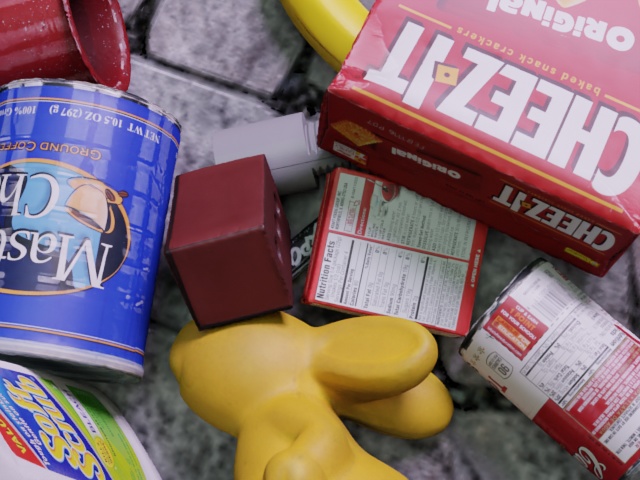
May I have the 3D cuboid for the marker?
[{"bbox_3d":[-0.004,0.001,0.591,0.121,0.020,0.020,-41,74,-3],"label":"marker"}]

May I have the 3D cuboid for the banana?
[{"bbox_3d":[0.019,-0.133,0.615,0.069,0.037,0.198,-40,74,-21],"label":"banana"}]

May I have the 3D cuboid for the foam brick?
[{"bbox_3d":[-0.045,0.000,0.548,0.051,0.053,0.078,-15,32,7],"label":"foam brick"}]

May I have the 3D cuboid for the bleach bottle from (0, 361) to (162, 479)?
[{"bbox_3d":[-0.142,0.099,0.465,0.068,0.250,0.102,-34,74,-1],"label":"bleach bottle"}]

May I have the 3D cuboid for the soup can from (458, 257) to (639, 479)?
[{"bbox_3d":[0.128,0.065,0.529,0.102,0.068,0.068,41,85,16],"label":"soup can"}]

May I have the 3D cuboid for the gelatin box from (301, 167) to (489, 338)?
[{"bbox_3d":[0.040,0.007,0.564,0.089,0.030,0.073,12,82,-5],"label":"gelatin box"}]

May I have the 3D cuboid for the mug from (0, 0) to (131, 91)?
[{"bbox_3d":[-0.164,-0.125,0.618,0.081,0.093,0.117,-13,44,10],"label":"mug"}]

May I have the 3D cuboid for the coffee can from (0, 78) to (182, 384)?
[{"bbox_3d":[-0.134,-0.001,0.567,0.103,0.103,0.140,5,76,9],"label":"coffee can"}]

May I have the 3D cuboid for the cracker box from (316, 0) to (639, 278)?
[{"bbox_3d":[0.118,-0.114,0.551,0.164,0.072,0.213,25,70,7],"label":"cracker box"}]
